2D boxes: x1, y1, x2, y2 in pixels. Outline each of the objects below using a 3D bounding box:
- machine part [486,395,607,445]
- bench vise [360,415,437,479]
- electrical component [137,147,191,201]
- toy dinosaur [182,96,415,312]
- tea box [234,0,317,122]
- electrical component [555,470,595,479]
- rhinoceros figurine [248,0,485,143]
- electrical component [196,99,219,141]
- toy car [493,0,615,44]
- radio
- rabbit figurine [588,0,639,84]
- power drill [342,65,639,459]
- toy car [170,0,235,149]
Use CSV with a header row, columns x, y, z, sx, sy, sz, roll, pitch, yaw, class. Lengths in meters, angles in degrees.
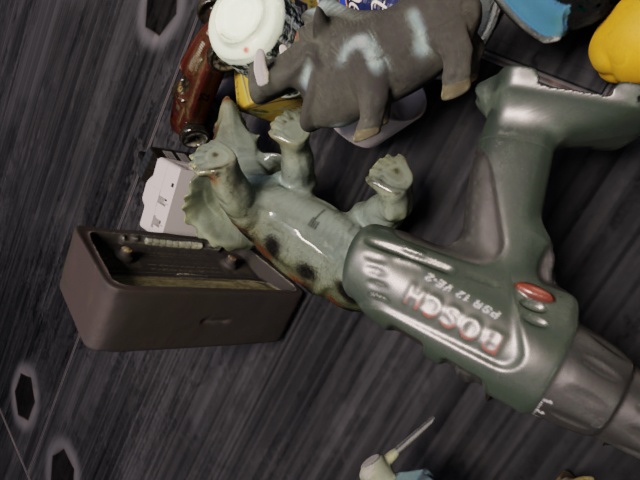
x,y,z,sx,sy,sz,roll,pitch,yaw,class
0.179,0.104,0.422,0.139,0.039,0.084,25,94,40,machine part
0.118,0.262,0.392,0.240,0.129,0.223,57,143,6,bench vise
-0.205,-0.096,0.735,0.047,0.075,0.119,-55,53,26,electrical component
0.007,-0.002,0.516,0.405,0.192,0.131,36,68,18,toy dinosaur
-0.047,-0.233,0.615,0.098,0.068,0.169,-10,80,38,tea box
0.200,0.215,0.389,0.102,0.045,0.078,49,115,31,electrical component
0.031,-0.136,0.414,0.190,0.073,0.112,-12,110,28,rhinoceros figurine
-0.160,-0.164,0.734,0.063,0.021,0.094,-37,63,31,electrical component
0.186,-0.229,0.396,0.109,0.103,0.161,42,103,-10,toy car
-0.144,0.050,0.574,0.131,0.229,0.073,38,110,40,radio
0.254,-0.131,0.332,0.173,0.122,0.162,43,112,54,rabbit figurine
0.144,0.003,0.343,0.232,0.086,0.207,19,84,21,power drill
-0.143,-0.196,0.642,0.202,0.053,0.089,-49,47,52,toy car
